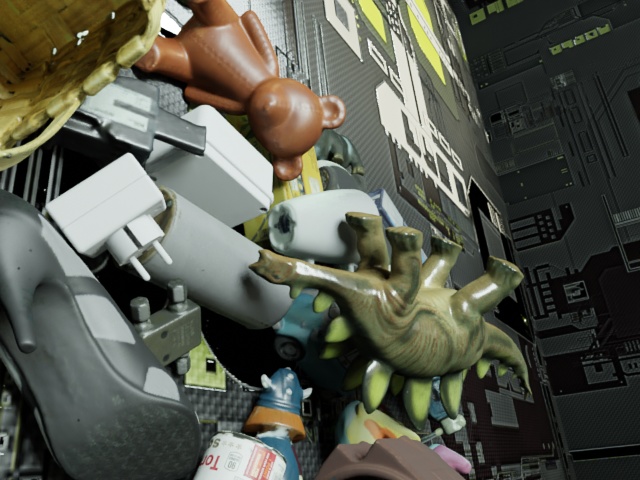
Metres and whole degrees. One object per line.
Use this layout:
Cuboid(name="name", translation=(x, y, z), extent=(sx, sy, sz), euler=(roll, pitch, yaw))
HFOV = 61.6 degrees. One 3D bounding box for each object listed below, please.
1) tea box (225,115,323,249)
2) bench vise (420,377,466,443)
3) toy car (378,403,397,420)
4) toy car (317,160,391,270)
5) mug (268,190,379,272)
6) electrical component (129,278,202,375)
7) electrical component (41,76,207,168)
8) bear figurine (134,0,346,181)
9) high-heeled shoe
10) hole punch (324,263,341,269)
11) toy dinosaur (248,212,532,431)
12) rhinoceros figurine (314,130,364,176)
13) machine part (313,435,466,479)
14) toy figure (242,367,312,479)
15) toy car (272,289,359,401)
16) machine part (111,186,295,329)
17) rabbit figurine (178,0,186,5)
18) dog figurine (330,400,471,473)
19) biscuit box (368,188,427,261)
Cuboid(name="tea box", translation=(-0.050, -0.077, 0.657), extent=(0.098, 0.068, 0.169), euler=(14, 61, -58))
Cuboid(name="bench vise", translation=(0.131, 0.167, 0.761), extent=(0.240, 0.129, 0.224), euler=(57, 17, -62))
Cuboid(name="toy car", translation=(0.082, 0.308, 0.679), extent=(0.089, 0.053, 0.202), euler=(32, 45, -56))
Cuboid(name="toy car", translation=(0.046, -0.025, 0.689), extent=(0.073, 0.056, 0.202), euler=(7, 45, -44))
Cuboid(name="mug", translation=(-0.001, -0.002, 0.564), extent=(0.107, 0.081, 0.109), euler=(1, 89, -42))
Cuboid(name="electrical component", translation=(-0.127, 0.079, 0.435), extent=(0.063, 0.021, 0.093), euler=(-30, 135, -45))
Cuboid(name="electrical component", translation=(-0.159, -0.096, 0.447), extent=(0.119, 0.048, 0.075), euler=(15, 57, -33))
Cuboid(name="bear figurine", translation=(-0.079, -0.161, 0.557), extent=(0.196, 0.120, 0.132), euler=(47, 13, 12))
Cuboid(name="high-heeled shoe", translation=(-0.166, 0.077, 0.382), extent=(0.145, 0.086, 0.248), euler=(47, -19, 41))
Cuboid(name="hole punch", translation=(0.046, 0.057, 0.744), extent=(0.115, 0.092, 0.142), euler=(104, -3, -46))
Cuboid(name="toy dinosaur", translation=(0.123, 0.097, 0.585), extent=(0.471, 0.105, 0.198), euler=(18, 98, -33))
Cuboid(name="rhinoceros figurine", translation=(-0.003, -0.150, 0.786), extent=(0.190, 0.073, 0.112), euler=(28, 50, -54))
Cuboid(name="machine part", translation=(0.061, 0.289, 0.453), extent=(0.087, 0.201, 0.201), euler=(23, 8, -46))
Cuboid(name="toy figure", translation=(-0.046, 0.195, 0.506), extent=(0.064, 0.058, 0.154), euler=(51, 31, -38))
Cuboid(name="toy car", translation=(0.020, 0.112, 0.632), extent=(0.161, 0.103, 0.109), euler=(56, 31, -23))
Cuboid(name="machine part", translation=(-0.100, 0.023, 0.493), extent=(0.243, 0.079, 0.079), euler=(38, 42, -48))
Cuboid(name="rabbit figurine", translation=(-0.119, -0.375, 0.604), extent=(0.121, 0.170, 0.159), euler=(38, 42, -48))
Cuboid(name="dog figurine", translation=(0.066, 0.308, 0.577), extent=(0.219, 0.192, 0.108), euler=(-61, 168, -16))
Cuboid(name="biscuit box", translation=(0.128, 0.005, 0.944), extent=(0.202, 0.063, 0.059), euler=(52, 32, -33))
